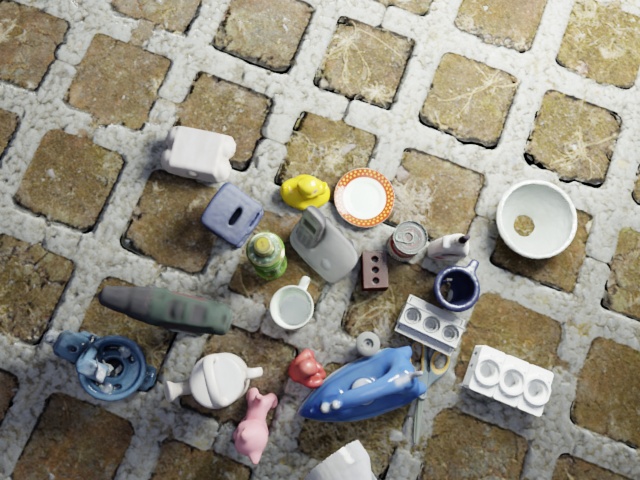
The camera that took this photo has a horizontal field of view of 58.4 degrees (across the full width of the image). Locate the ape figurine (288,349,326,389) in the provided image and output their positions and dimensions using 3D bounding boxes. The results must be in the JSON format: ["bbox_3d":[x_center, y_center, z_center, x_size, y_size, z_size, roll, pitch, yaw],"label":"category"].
[{"bbox_3d":[-0.025,0.253,1.120,0.076,0.092,0.078,1,79,-1],"label":"ape figurine"}]

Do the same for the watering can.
[{"bbox_3d":[-0.197,0.265,1.061,0.173,0.194,0.101,-34,82,-7],"label":"watering can"}]

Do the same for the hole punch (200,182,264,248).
[{"bbox_3d":[-0.177,-0.051,1.174,0.101,0.091,0.109,32,80,5],"label":"hole punch"}]

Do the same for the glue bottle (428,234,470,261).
[{"bbox_3d":[0.266,0.010,1.134,0.078,0.173,0.037,1,79,-1],"label":"glue bottle"}]

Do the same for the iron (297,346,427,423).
[{"bbox_3d":[0.077,0.292,1.091,0.258,0.141,0.118,-21,80,-5],"label":"iron"}]

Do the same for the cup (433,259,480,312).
[{"bbox_3d":[0.274,0.092,1.158,0.091,0.095,0.118,36,80,5],"label":"cup"}]

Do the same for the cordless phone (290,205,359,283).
[{"bbox_3d":[0.010,0.004,1.121,0.147,0.185,0.094,42,81,6],"label":"cordless phone"}]

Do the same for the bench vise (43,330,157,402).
[{"bbox_3d":[-0.422,0.231,1.048,0.207,0.220,0.121,7,79,0],"label":"bench vise"}]

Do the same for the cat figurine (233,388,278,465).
[{"bbox_3d":[-0.126,0.352,1.085,0.067,0.118,0.128,12,79,1],"label":"cat figurine"}]

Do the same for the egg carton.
[{"bbox_3d":[-0.256,-0.180,1.207,0.150,0.069,0.107,10,79,0],"label":"egg carton"}]

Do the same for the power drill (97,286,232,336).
[{"bbox_3d":[-0.274,0.134,1.076,0.229,0.208,0.076,10,79,0],"label":"power drill"}]

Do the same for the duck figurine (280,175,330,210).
[{"bbox_3d":[-0.031,-0.106,1.191,0.104,0.086,0.077,4,79,-1],"label":"duck figurine"}]

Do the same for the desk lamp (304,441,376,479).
[{"bbox_3d":[0.066,0.460,1.022,0.118,0.213,0.203,-34,82,-7],"label":"desk lamp"}]

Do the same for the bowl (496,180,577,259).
[{"bbox_3d":[0.441,-0.038,1.198,0.167,0.075,0.167,0,79,-2],"label":"bowl"}]
